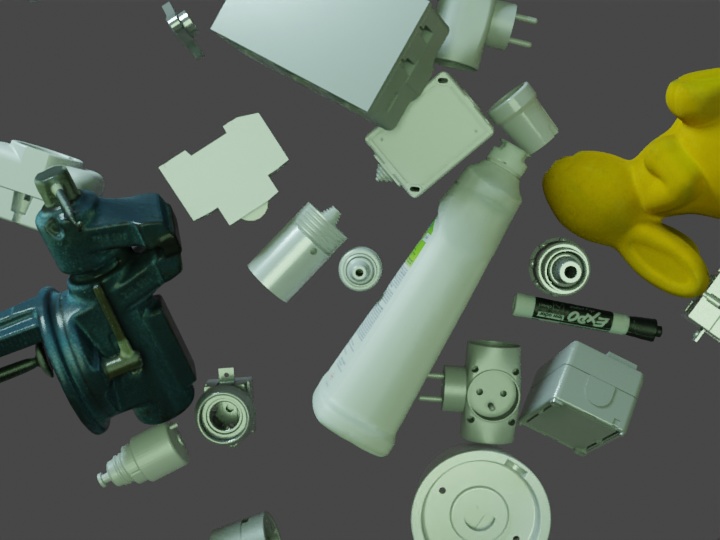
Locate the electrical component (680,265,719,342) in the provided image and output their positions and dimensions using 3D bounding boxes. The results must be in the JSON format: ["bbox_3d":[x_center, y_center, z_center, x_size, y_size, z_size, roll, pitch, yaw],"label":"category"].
[{"bbox_3d":[0.293,0.035,0.852,0.055,0.048,0.066,36,94,6],"label":"electrical component"}]

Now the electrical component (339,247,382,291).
[{"bbox_3d":[0.000,0.000,0.844,0.035,0.061,0.035,0,94,1],"label":"electrical component"}]

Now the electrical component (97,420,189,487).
[{"bbox_3d":[-0.175,0.152,0.867,0.078,0.040,0.040,-27,93,3],"label":"electrical component"}]

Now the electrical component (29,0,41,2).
[{"bbox_3d":[-0.264,-0.241,0.839,0.043,0.043,0.062,-26,95,2],"label":"electrical component"}]

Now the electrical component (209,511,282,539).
[{"bbox_3d":[-0.091,0.227,0.865,0.047,0.055,0.055,-17,94,5],"label":"electrical component"}]

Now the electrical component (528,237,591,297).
[{"bbox_3d":[0.159,-0.001,0.842,0.048,0.062,0.048,0,94,1],"label":"electrical component"}]

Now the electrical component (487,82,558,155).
[{"bbox_3d":[0.129,-0.118,0.846,0.040,0.040,0.046,-39,98,3],"label":"electrical component"}]

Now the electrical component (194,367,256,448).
[{"bbox_3d":[-0.105,0.112,0.856,0.048,0.055,0.066,-4,94,1],"label":"electrical component"}]

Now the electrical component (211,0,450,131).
[{"bbox_3d":[-0.021,-0.178,0.803,0.150,0.062,0.089,31,93,23],"label":"electrical component"}]

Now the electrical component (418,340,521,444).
[{"bbox_3d":[0.086,0.095,0.858,0.079,0.044,0.077,4,94,0],"label":"electrical component"}]

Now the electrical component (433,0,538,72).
[{"bbox_3d":[0.098,-0.193,0.838,0.079,0.043,0.077,13,94,-1],"label":"electrical component"}]

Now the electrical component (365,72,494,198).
[{"bbox_3d":[0.051,-0.102,0.841,0.096,0.061,0.061,-39,92,11],"label":"electrical component"}]

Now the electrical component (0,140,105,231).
[{"bbox_3d":[-0.254,-0.065,0.846,0.095,0.053,0.059,18,94,-1],"label":"electrical component"}]

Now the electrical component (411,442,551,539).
[{"bbox_3d":[0.093,0.190,0.857,0.108,0.060,0.108,0,94,1],"label":"electrical component"}]

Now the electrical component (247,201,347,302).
[{"bbox_3d":[-0.046,-0.018,0.852,0.043,0.043,0.081,44,93,-2],"label":"electrical component"}]

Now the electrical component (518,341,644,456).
[{"bbox_3d":[0.170,0.100,0.841,0.062,0.096,0.061,26,66,-1],"label":"electrical component"}]
